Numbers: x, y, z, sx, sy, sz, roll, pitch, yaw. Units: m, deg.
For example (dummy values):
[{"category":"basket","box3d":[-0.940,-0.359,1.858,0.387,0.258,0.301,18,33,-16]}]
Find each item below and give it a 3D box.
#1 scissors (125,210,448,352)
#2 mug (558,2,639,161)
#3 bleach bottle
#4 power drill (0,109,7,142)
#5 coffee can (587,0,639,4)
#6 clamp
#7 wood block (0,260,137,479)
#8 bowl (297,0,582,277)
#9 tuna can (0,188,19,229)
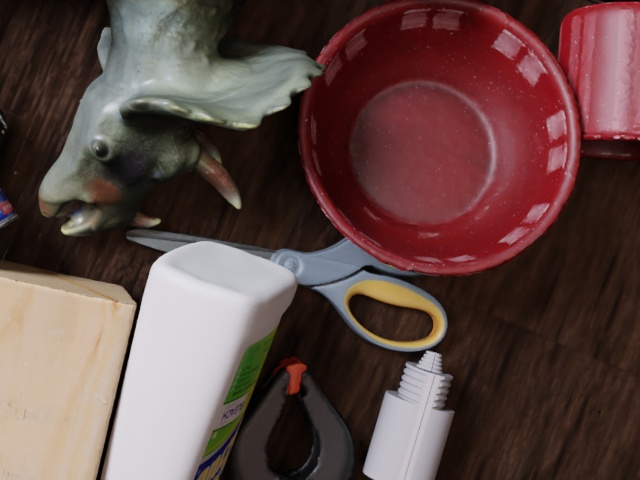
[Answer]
[{"category":"scissors","box3d":[-0.004,0.001,0.634,0.201,0.016,0.096,28,86,-15]},{"category":"mug","box3d":[0.185,-0.094,0.627,0.093,0.117,0.081,5,88,-8]},{"category":"bleach bottle","box3d":[-0.086,0.131,0.586,0.068,0.102,0.251,20,102,10]},{"category":"power drill","box3d":[-0.275,-0.093,0.534,0.184,0.057,0.187,-24,100,-12]},{"category":"coffee can","box3d":[0.214,-0.212,0.630,0.102,0.103,0.140,3,94,-15]},{"category":"clamp","box3d":[-0.028,0.158,0.628,0.120,0.039,0.171,-8,91,-19]},{"category":"wood block","box3d":[-0.166,0.120,0.562,0.090,0.091,0.206,13,90,-16]},{"category":"bowl","box3d":[0.065,-0.056,0.616,0.162,0.055,0.162,1,82,-6]},{"category":"tuna can","box3d":[-0.200,-0.004,0.546,0.086,0.086,0.034,-31,100,-11]}]
